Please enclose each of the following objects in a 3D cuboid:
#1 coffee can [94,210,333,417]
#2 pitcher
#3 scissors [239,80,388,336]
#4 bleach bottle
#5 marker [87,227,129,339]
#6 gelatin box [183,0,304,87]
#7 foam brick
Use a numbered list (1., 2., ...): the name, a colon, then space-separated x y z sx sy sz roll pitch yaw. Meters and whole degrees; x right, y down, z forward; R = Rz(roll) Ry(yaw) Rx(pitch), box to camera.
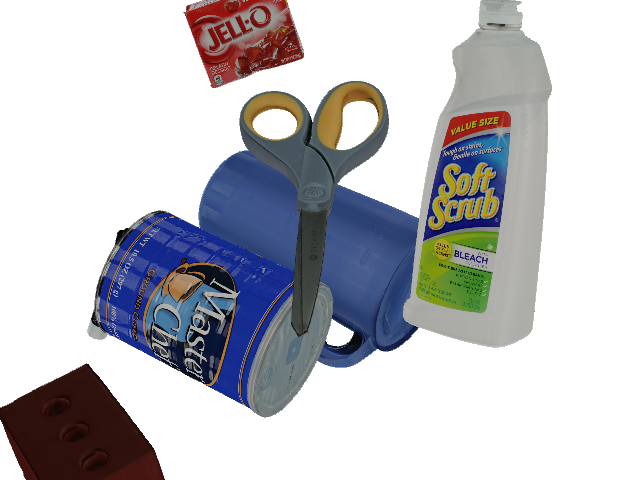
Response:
1. coffee can: -0.076 0.051 0.772 0.140 0.103 0.102 24 9 22
2. pitcher: -0.007 0.009 1.064 0.243 0.145 0.149 27 28 27
3. scissors: -0.019 -0.029 0.582 0.096 0.016 0.201 11 44 16
4. bleach bottle: 0.119 -0.052 0.801 0.103 0.251 0.067 15 21 39
5. marker: -0.190 0.040 0.976 0.020 0.121 0.020 17 30 -10
6. gelatin box: -0.067 -0.185 0.946 0.089 0.073 0.030 -17 24 5
7. foam brick: -0.116 0.111 0.527 0.052 0.051 0.078 -27 42 -24
